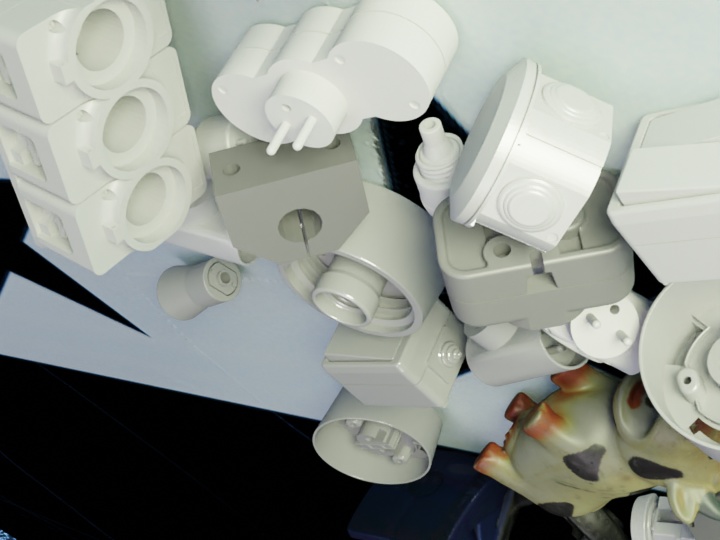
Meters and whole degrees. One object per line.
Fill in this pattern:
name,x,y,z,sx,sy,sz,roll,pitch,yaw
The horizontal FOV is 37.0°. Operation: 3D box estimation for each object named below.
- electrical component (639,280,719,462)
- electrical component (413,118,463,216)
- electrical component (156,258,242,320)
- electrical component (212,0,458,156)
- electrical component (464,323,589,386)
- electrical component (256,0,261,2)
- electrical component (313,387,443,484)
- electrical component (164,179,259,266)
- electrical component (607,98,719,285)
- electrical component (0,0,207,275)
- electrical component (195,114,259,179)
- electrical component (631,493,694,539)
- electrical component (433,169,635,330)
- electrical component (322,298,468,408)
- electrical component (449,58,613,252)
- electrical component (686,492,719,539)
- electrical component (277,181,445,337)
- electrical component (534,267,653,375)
electrical component,0.198,0.050,0.548,0.099,0.099,0.064,2,151,40
electrical component,0.044,-0.055,0.565,0.035,0.035,0.061,11,147,28
electrical component,-0.121,0.012,0.826,0.044,0.044,0.065,41,146,-26
electrical component,-0.022,-0.085,0.524,0.138,0.073,0.052,-3,141,45
electrical component,0.092,0.037,0.675,0.079,0.043,0.077,36,152,-17
electrical component,-0.032,-0.156,0.419,0.061,0.061,0.096,40,150,-26
electrical component,0.017,0.135,0.895,0.099,0.064,0.099,21,153,11
electrical component,-0.107,-0.043,0.708,0.077,0.044,0.079,16,151,21
electrical component,0.153,-0.037,0.467,0.096,0.061,0.061,-6,139,47
electrical component,-0.140,-0.083,0.568,0.062,0.089,0.150,24,141,29
electrical component,-0.083,-0.072,0.639,0.078,0.040,0.040,-4,141,46
electrical component,0.242,0.198,0.829,0.055,0.048,0.066,-2,142,32
electrical component,0.090,-0.008,0.553,0.095,0.053,0.059,-11,144,9
electrical component,0.028,0.053,0.741,0.096,0.061,0.061,-6,139,47
electrical component,0.077,-0.051,0.492,0.051,0.080,0.080,23,154,-5
electrical component,0.278,0.170,0.699,0.078,0.057,0.113,59,151,4
electrical component,0.000,0.000,0.671,0.108,0.060,0.108,21,153,11
electrical component,0.131,0.027,0.596,0.077,0.044,0.079,29,-171,-5
